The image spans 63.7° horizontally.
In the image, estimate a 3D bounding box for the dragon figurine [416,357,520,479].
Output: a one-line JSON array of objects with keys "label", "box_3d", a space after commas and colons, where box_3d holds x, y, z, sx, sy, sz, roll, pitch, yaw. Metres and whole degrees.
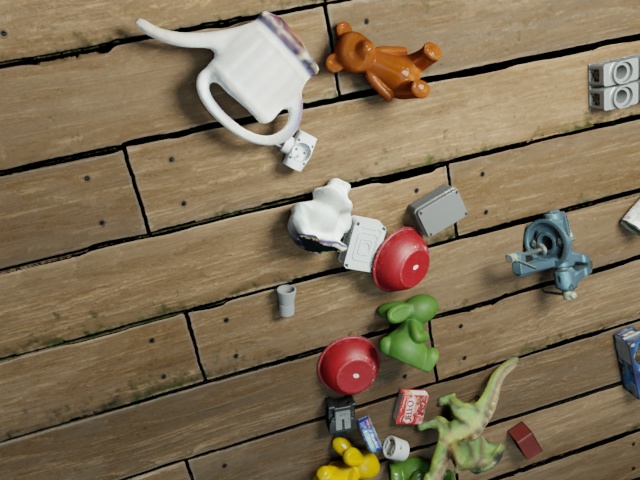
[{"label": "dragon figurine", "box_3d": [0.382, 0.473, 1.264, 0.409, 0.245, 0.121, -45, 107, 5]}]

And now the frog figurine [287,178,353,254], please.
[{"label": "frog figurine", "box_3d": [0.003, -0.056, 1.111, 0.137, 0.120, 0.162, 11, 68, -8]}]

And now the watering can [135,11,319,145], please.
[{"label": "watering can", "box_3d": [-0.152, -0.341, 0.975, 0.224, 0.105, 0.344, -46, 110, 2]}]
